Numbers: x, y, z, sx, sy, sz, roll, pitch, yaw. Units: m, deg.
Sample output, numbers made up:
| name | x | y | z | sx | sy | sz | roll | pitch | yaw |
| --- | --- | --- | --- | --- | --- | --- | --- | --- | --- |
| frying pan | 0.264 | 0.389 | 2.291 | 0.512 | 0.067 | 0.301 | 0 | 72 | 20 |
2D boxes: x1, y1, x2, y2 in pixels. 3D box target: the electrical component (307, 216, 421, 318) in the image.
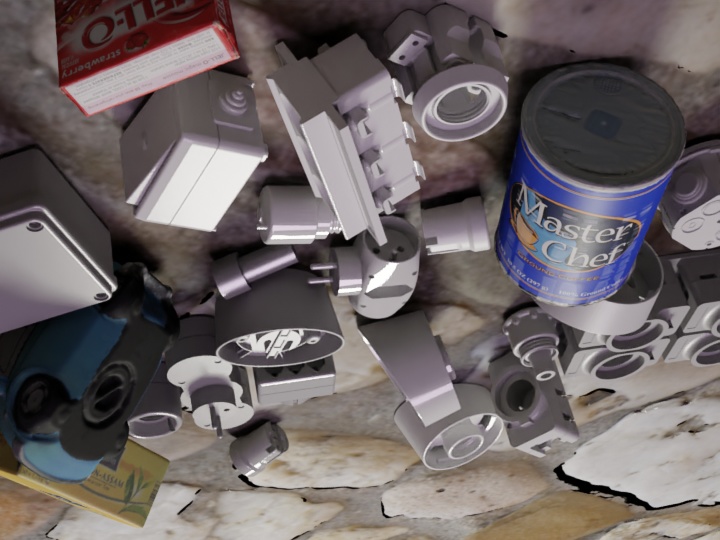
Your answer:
| name | x | y | z | sx | sy | sz | roll | pitch | yaw |
| --- | --- | --- | --- | --- | --- | --- | --- | --- | --- |
| electrical component | 0.000 | 0.000 | 0.809 | 0.079 | 0.043 | 0.077 | -5 | 147 | -14 |

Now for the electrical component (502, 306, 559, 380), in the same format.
| name | x | y | z | sx | sy | sz | roll | pitch | yaw |
| --- | --- | --- | --- | --- | --- | --- | --- | --- | --- |
| electrical component | 0.156 | 0.067 | 0.951 | 0.048 | 0.062 | 0.048 | -9 | 148 | -6 |

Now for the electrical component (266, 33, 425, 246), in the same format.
| name | x | y | z | sx | sy | sz | roll | pitch | yaw |
| --- | --- | --- | --- | --- | --- | --- | --- | --- | --- |
| electrical component | -0.005 | -0.081 | 0.657 | 0.063 | 0.078 | 0.121 | -31 | 148 | -6 |

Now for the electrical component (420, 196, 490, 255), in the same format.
| name | x | y | z | sx | sy | sz | roll | pitch | yaw |
| --- | --- | --- | --- | --- | --- | --- | --- | --- | --- |
| electrical component | 0.070 | -0.031 | 0.792 | 0.046 | 0.040 | 0.040 | -10 | 148 | 5 |

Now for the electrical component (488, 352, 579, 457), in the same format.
| name | x | y | z | sx | sy | sz | roll | pitch | yaw |
| --- | --- | --- | --- | --- | --- | --- | --- | --- | --- |
| electrical component | 0.161 | 0.122 | 1.014 | 0.050 | 0.089 | 0.056 | -32 | 143 | 27 |

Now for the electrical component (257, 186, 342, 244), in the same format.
| name | x | y | z | sx | sy | sz | roll | pitch | yaw |
| --- | --- | --- | --- | --- | --- | --- | --- | --- | --- |
| electrical component | -0.035 | -0.038 | 0.741 | 0.078 | 0.040 | 0.040 | -1 | 146 | -18 |

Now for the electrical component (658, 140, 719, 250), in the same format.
| name | x | y | z | sx | sy | sz | roll | pitch | yaw |
| --- | --- | --- | --- | --- | --- | --- | --- | --- | --- |
| electrical component | 0.262 | -0.056 | 0.810 | 0.080 | 0.051 | 0.080 | -9 | 148 | -6 |

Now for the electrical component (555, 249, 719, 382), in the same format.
| name | x | y | z | sx | sy | sz | roll | pitch | yaw |
| --- | --- | --- | --- | --- | --- | --- | --- | --- | --- |
| electrical component | 0.274 | 0.040 | 0.956 | 0.186 | 0.060 | 0.105 | -7 | 147 | -9 |

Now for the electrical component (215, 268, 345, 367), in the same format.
| name | x | y | z | sx | sy | sz | roll | pitch | yaw |
| --- | --- | --- | --- | --- | --- | --- | --- | --- | --- |
| electrical component | -0.065 | 0.044 | 0.835 | 0.099 | 0.064 | 0.099 | -9 | 148 | -6 |

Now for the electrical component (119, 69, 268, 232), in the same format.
| name | x | y | z | sx | sy | sz | roll | pitch | yaw |
| --- | --- | --- | --- | --- | --- | --- | --- | --- | --- |
| electrical component | -0.100 | -0.077 | 0.638 | 0.061 | 0.061 | 0.096 | 9 | 142 | -31 |

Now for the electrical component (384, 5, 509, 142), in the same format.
| name | x | y | z | sx | sy | sz | roll | pitch | yaw |
| --- | --- | --- | --- | --- | --- | --- | --- | --- | --- |
| electrical component | 0.055 | -0.115 | 0.640 | 0.078 | 0.057 | 0.058 | 14 | 138 | -36 |

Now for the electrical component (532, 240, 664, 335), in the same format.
| name | x | y | z | sx | sy | sz | roll | pitch | yaw |
| --- | --- | --- | --- | --- | --- | --- | --- | --- | --- |
| electrical component | 0.185 | 0.008 | 0.843 | 0.099 | 0.099 | 0.064 | -1 | 140 | -18 |

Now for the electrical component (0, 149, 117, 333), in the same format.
| name | x | y | z | sx | sy | sz | roll | pitch | yaw |
| --- | --- | --- | --- | --- | --- | --- | --- | --- | --- |
| electrical component | -0.229 | -0.014 | 0.692 | 0.109 | 0.056 | 0.108 | -17 | 148 | 6 |

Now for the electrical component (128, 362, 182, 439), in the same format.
| name | x | y | z | sx | sy | sz | roll | pitch | yaw |
| --- | --- | --- | --- | --- | --- | --- | --- | --- | --- |
| electrical component | -0.178 | 0.112 | 0.914 | 0.055 | 0.047 | 0.055 | -10 | 148 | -6 |

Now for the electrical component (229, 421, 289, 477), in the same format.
| name | x | y | z | sx | sy | sz | roll | pitch | yaw |
| --- | --- | --- | --- | --- | --- | --- | --- | --- | --- |
| electrical component | -0.098 | 0.173 | 1.047 | 0.046 | 0.040 | 0.040 | -36 | 142 | 22 |

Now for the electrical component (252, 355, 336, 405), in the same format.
| name | x | y | z | sx | sy | sz | roll | pitch | yaw |
| --- | --- | --- | --- | --- | --- | --- | --- | --- | --- |
| electrical component | -0.058 | 0.091 | 0.926 | 0.066 | 0.047 | 0.076 | -7 | 147 | -9 |

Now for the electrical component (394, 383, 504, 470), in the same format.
| name | x | y | z | sx | sy | sz | roll | pitch | yaw |
| --- | --- | --- | --- | --- | --- | --- | --- | --- | --- |
| electrical component | 0.092 | 0.154 | 1.084 | 0.099 | 0.064 | 0.099 | -18 | 142 | -15 |

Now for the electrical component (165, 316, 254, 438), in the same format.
| name | x | y | z | sx | sy | sz | roll | pitch | yaw |
| --- | --- | --- | --- | --- | --- | --- | --- | --- | --- |
| electrical component | -0.123 | 0.103 | 0.895 | 0.052 | 0.073 | 0.138 | -13 | 148 | 0 |

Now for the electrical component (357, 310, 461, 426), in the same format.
| name | x | y | z | sx | sy | sz | roll | pitch | yaw |
| --- | --- | --- | --- | --- | --- | --- | --- | --- | --- |
| electrical component | 0.044 | 0.083 | 0.908 | 0.064 | 0.099 | 0.099 | -21 | 147 | 1 |
